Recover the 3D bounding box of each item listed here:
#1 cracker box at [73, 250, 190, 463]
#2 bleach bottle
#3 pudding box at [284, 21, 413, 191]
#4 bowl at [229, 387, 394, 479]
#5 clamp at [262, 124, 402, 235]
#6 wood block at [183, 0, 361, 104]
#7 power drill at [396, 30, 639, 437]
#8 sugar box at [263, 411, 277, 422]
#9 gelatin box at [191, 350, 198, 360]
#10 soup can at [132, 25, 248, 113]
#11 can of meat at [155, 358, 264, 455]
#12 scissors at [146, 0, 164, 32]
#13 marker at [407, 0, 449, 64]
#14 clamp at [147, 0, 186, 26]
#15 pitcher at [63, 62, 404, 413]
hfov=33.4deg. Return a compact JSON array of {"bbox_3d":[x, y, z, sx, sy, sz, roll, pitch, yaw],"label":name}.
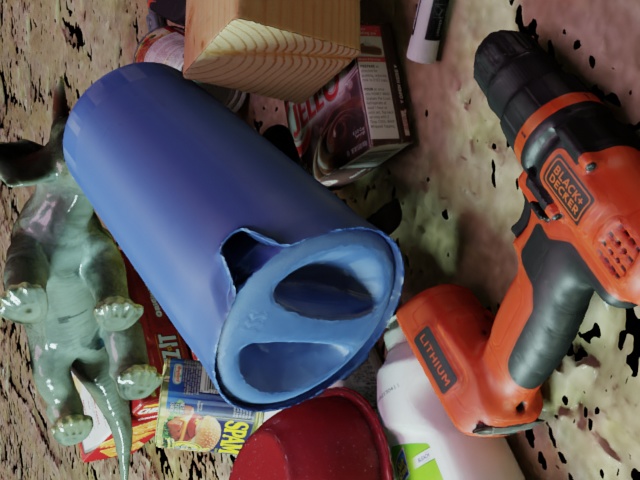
[{"bbox_3d":[-0.209,0.126,1.126,0.214,0.072,0.164,-43,58,52],"label":"cracker box"},{"bbox_3d":[0.089,0.158,0.635,0.103,0.068,0.251,-47,52,51],"label":"bleach bottle"},{"bbox_3d":[0.016,-0.090,0.745,0.114,0.039,0.090,-26,71,58],"label":"pudding box"},{"bbox_3d":[-0.018,0.171,0.689,0.162,0.055,0.162,-37,46,51],"label":"bowl"},{"bbox_3d":[-0.005,0.001,0.757,0.120,0.039,0.172,46,143,26],"label":"clamp"},{"bbox_3d":[-0.032,-0.210,0.716,0.090,0.090,0.206,-31,54,57],"label":"wood block"},{"bbox_3d":[0.107,0.003,0.585,0.184,0.057,0.188,64,144,37],"label":"power drill"},{"bbox_3d":[-0.014,0.209,0.833,0.093,0.048,0.176,36,120,52],"label":"sugar box"},{"bbox_3d":[-0.091,0.084,0.959,0.073,0.030,0.089,-35,67,55],"label":"gelatin box"},{"bbox_3d":[-0.113,-0.145,0.929,0.102,0.068,0.068,33,122,53],"label":"soup can"},{"bbox_3d":[-0.092,0.139,0.887,0.102,0.084,0.057,108,167,-56],"label":"can of meat"},{"bbox_3d":[-0.168,-0.198,1.066,0.096,0.016,0.202,-51,51,50],"label":"scissors"},{"bbox_3d":[0.075,-0.168,0.653,0.020,0.020,0.121,44,130,49],"label":"marker"},{"bbox_3d":[-0.098,-0.253,0.918,0.210,0.036,0.164,-9,80,60],"label":"clamp"},{"bbox_3d":[-0.064,-0.009,0.691,0.243,0.144,0.149,45,134,38],"label":"pitcher"}]
